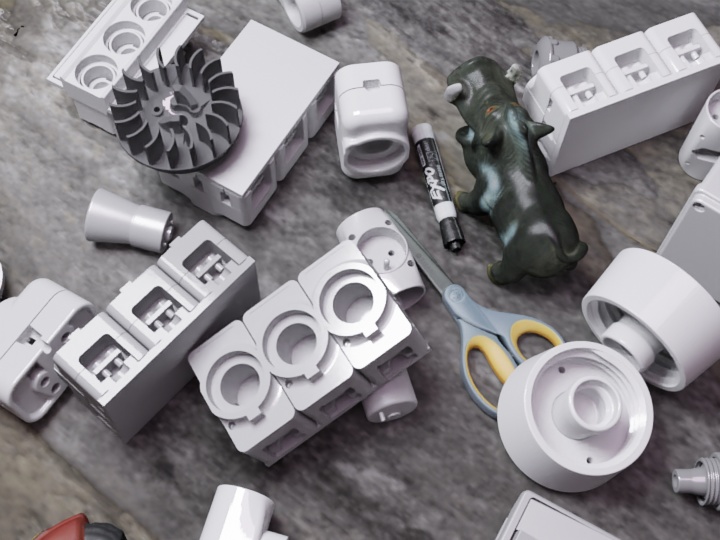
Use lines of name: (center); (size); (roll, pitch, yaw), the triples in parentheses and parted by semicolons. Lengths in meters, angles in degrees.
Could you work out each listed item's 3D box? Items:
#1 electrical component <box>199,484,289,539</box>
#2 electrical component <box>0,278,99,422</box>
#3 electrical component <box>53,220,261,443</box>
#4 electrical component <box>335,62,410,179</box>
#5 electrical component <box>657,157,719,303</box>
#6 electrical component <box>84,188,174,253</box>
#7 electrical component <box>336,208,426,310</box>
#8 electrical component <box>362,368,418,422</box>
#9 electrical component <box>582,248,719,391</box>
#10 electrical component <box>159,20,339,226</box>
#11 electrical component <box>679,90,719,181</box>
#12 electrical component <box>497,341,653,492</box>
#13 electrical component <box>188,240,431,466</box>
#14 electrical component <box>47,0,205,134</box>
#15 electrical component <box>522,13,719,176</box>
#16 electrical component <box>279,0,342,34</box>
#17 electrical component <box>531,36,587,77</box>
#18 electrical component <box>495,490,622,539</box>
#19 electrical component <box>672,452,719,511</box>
electrical component: (-0.075, 0.200, 0.754); (0.079, 0.044, 0.077); (15, 64, 6)
electrical component: (-0.246, 0.057, 0.808); (0.059, 0.053, 0.095); (25, 67, 25)
electrical component: (-0.149, 0.044, 0.804); (0.062, 0.089, 0.150); (39, 69, 16)
electrical component: (0.009, -0.118, 0.885); (0.054, 0.095, 0.059); (-7, 64, -5)
electrical component: (0.302, -0.022, 0.837); (0.109, 0.108, 0.056); (33, 65, 14)
electrical component: (-0.185, -0.037, 0.871); (0.065, 0.044, 0.044); (14, 64, 0)
electrical component: (0.000, 0.000, 0.855); (0.079, 0.044, 0.077); (-23, 66, -12)
electrical component: (0.016, 0.079, 0.818); (0.040, 0.040, 0.078); (-14, 65, -8)
electrical component: (0.216, 0.043, 0.807); (0.060, 0.108, 0.108); (-43, 72, -13)
electrical component: (-0.093, -0.122, 0.903); (0.089, 0.061, 0.150); (28, 66, 12)
electrical component: (0.316, -0.107, 0.897); (0.079, 0.077, 0.043); (15, 65, 6)
electrical component: (0.161, 0.104, 0.788); (0.108, 0.060, 0.108); (4, 70, -10)
electrical component: (-0.039, 0.060, 0.785); (0.150, 0.061, 0.089); (-36, 63, 3)
electrical component: (-0.199, -0.183, 0.929); (0.079, 0.063, 0.121); (27, 66, 11)
electrical component: (0.219, -0.151, 0.909); (0.150, 0.089, 0.061); (-21, 66, -11)
electrical component: (-0.051, -0.285, 0.989); (0.074, 0.052, 0.138); (-26, 67, -13)
electrical component: (0.185, -0.180, 0.949); (0.062, 0.048, 0.048); (3, 64, -7)
electrical component: (0.141, 0.205, 0.748); (0.096, 0.061, 0.061); (27, 66, 11)
electrical component: (0.261, 0.154, 0.786); (0.062, 0.043, 0.043); (0, 64, 0)
